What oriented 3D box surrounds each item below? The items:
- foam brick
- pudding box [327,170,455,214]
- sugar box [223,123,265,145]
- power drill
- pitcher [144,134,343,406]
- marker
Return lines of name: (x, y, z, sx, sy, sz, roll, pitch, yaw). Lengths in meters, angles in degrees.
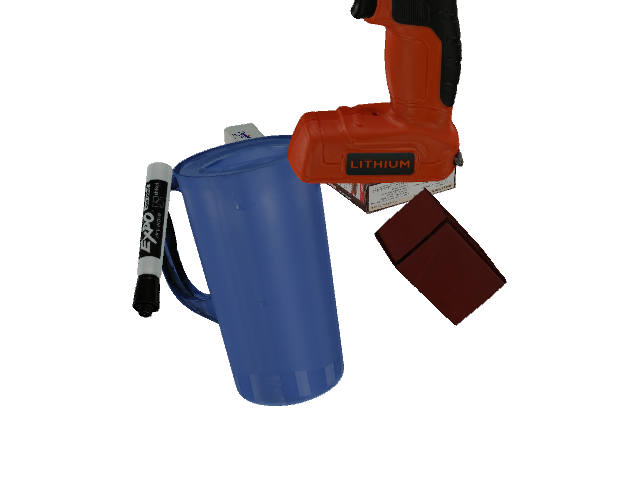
foam brick: (0.087, 0.012, 0.773, 0.078, 0.051, 0.053, 43, 10, -31)
pudding box: (0.073, -0.073, 1.121, 0.113, 0.039, 0.090, -19, 32, -23)
sugar box: (-0.087, -0.047, 1.320, 0.048, 0.176, 0.093, -11, 26, -15)
power drill: (0.024, -0.123, 0.615, 0.184, 0.188, 0.057, 0, 37, -8)
pitcher: (-0.060, 0.029, 1.013, 0.144, 0.243, 0.149, -21, 21, -31)
marker: (-0.120, -0.001, 0.767, 0.020, 0.121, 0.020, 1, -30, 0)
